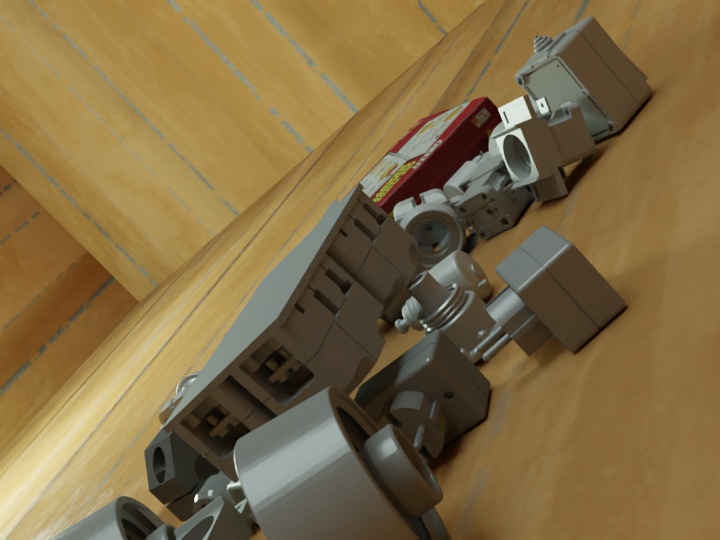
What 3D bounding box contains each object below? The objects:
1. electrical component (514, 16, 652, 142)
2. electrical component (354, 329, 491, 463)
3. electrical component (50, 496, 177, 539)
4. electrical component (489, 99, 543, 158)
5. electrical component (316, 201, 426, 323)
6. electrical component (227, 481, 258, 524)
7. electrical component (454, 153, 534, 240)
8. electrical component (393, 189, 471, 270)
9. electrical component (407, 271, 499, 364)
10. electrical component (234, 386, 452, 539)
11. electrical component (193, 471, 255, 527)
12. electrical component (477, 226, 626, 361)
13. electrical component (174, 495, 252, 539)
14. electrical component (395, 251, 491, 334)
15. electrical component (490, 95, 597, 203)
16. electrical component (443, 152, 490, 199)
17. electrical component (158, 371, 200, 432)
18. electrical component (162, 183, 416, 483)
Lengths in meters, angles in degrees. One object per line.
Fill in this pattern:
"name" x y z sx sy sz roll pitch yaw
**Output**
"electrical component" 0.176 -0.155 0.858 0.061 0.096 0.062 -47 11 -24
"electrical component" 0.030 0.082 0.595 0.066 0.047 0.076 -39 11 24
"electrical component" -0.127 0.184 0.636 0.060 0.108 0.108 -37 10 0
"electrical component" 0.168 -0.138 0.941 0.138 0.052 0.074 -44 10 -4
"electrical component" 0.000 0.000 0.891 0.060 0.108 0.108 -51 11 -7
"electrical component" -0.030 0.123 0.644 0.059 0.053 0.095 -50 12 -30
"electrical component" 0.113 -0.062 0.877 0.081 0.042 0.063 -30 18 54
"electrical component" 0.060 -0.033 0.914 0.078 0.058 0.057 -21 16 4
"electrical component" 0.056 0.028 0.673 0.048 0.062 0.048 -42 10 9
"electrical component" 0.001 0.101 0.476 0.060 0.108 0.108 -36 11 5
"electrical component" -0.086 0.156 0.755 0.045 0.045 0.055 -35 14 40
"electrical component" 0.095 0.022 0.593 0.077 0.047 0.065 -43 10 5
"electrical component" -0.076 0.170 0.602 0.042 0.063 0.081 -38 12 22
"electrical component" 0.057 0.020 0.766 0.078 0.040 0.040 -39 11 25
"electrical component" 0.143 -0.097 0.828 0.064 0.081 0.042 -23 4 -18
"electrical component" 0.111 -0.084 0.980 0.078 0.040 0.040 -47 11 -17
"electrical component" -0.164 0.139 1.090 0.078 0.058 0.057 -38 14 25
"electrical component" -0.033 0.035 0.654 0.105 0.060 0.186 -43 10 28
